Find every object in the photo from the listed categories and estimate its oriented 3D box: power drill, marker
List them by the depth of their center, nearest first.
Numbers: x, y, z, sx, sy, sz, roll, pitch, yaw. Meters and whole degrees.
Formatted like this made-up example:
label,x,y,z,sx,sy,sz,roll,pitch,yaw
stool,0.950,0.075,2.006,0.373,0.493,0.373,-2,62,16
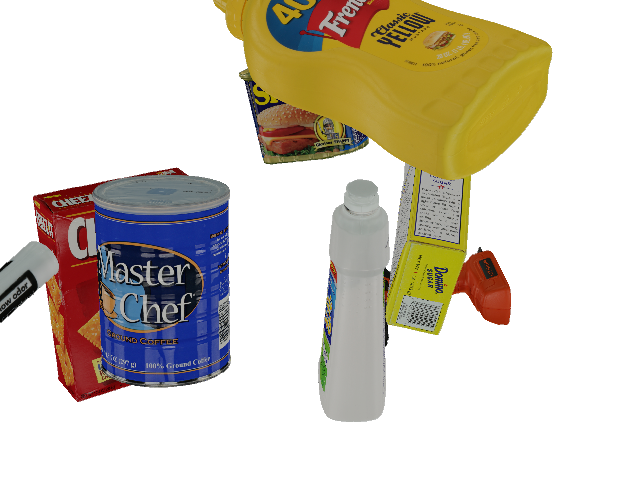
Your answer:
label,x,y,z,sx,sy,sz,roll,pitch,yaw
marker,-0.159,0.042,0.460,0.020,0.020,0.121,0,36,39
power drill,0.115,0.065,1.202,0.187,0.057,0.184,-3,28,-3

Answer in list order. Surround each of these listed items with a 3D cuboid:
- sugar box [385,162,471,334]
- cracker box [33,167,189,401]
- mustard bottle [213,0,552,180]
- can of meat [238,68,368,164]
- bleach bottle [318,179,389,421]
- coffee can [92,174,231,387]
label,x,y,z,sx,sy,sz,roll,pitch,yaw
sugar box,0.083,-0.028,0.784,0.048,0.176,0.093,13,-42,1
cracker box,-0.204,0.045,1.133,0.163,0.214,0.072,-14,25,-29
mustard bottle,0.018,-0.102,0.564,0.192,0.058,0.096,28,53,29
can of meat,-0.013,-0.117,0.939,0.102,0.084,0.057,-3,20,27
bleach bottle,0.034,0.051,1.008,0.068,0.251,0.102,0,36,-2
coffee can,-0.120,0.028,0.821,0.103,0.140,0.103,1,16,0
